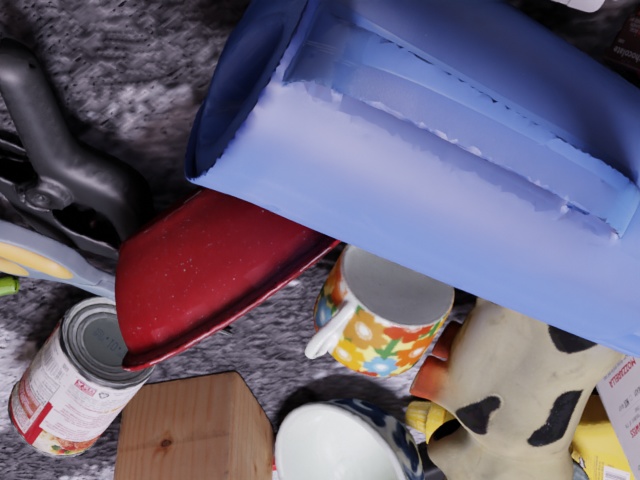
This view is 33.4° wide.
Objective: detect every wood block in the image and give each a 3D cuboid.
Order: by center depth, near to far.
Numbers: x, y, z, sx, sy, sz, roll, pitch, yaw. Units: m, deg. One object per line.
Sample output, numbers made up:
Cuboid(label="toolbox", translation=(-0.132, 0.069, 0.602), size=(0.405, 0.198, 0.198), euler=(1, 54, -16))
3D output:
Cuboid(label="wood block", translation=(-0.088, 0.204, 0.726), size=(0.091, 0.206, 0.090), euler=(-10, 139, 12))

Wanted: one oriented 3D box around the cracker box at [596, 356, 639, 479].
Cuboid(label="cracker box", translation=(0.229, 0.085, 0.576), size=(0.072, 0.214, 0.164), euler=(-3, 141, -17))

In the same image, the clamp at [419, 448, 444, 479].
Cuboid(label="clamp", translation=(0.086, 0.214, 0.868), size=(0.164, 0.036, 0.210), euler=(6, 138, -6))

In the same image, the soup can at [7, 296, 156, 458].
Cuboid(label="soup can", translation=(-0.156, 0.090, 0.699), size=(0.068, 0.068, 0.102), euler=(21, 135, -23))

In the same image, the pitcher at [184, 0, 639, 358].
Cuboid(label="pitcher", translation=(0.074, -0.036, 0.463), size=(0.242, 0.149, 0.145), euler=(25, 138, -17))

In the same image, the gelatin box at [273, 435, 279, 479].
Cuboid(label="gelatin box", translation=(-0.047, 0.191, 0.847), size=(0.073, 0.030, 0.089), euler=(-11, 139, 11))

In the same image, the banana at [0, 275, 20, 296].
Cuboid(label="banana", translation=(-0.251, 0.088, 0.720), size=(0.069, 0.037, 0.198), euler=(12, 138, -16))

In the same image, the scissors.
Cuboid(label="scissors", translation=(-0.146, 0.026, 0.657), size=(0.096, 0.016, 0.201), euler=(4, 161, 33))

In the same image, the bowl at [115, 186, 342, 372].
Cuboid(label="bowl", translation=(-0.050, -0.002, 0.552), size=(0.162, 0.162, 0.055), euler=(-30, 99, 31))

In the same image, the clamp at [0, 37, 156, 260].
Cuboid(label="clamp", translation=(-0.156, -0.037, 0.572), size=(0.120, 0.039, 0.171), euler=(-2, 145, 29))

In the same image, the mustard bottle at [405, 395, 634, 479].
Cuboid(label="mustard bottle", translation=(0.149, 0.139, 0.733), size=(0.192, 0.058, 0.096), euler=(9, 125, 27))

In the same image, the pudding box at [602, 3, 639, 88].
Cuboid(label="pudding box", translation=(0.199, -0.061, 0.497), size=(0.113, 0.090, 0.039), euler=(27, 101, -30))
